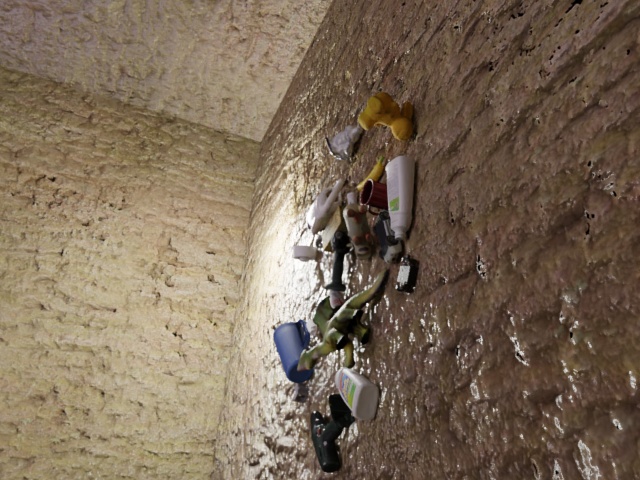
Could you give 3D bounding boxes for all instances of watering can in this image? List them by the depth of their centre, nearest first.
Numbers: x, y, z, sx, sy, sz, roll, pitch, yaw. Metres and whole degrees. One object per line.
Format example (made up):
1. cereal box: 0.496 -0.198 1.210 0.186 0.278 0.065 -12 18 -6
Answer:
1. watering can: 0.006 -0.104 2.066 0.355 0.104 0.219 -60 3 -39

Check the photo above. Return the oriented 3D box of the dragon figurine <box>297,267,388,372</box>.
1. dragon figurine: 0.054 0.243 1.622 0.244 0.121 0.413 21 79 53

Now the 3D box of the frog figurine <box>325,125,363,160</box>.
1. frog figurine: 0.115 -0.407 2.115 0.158 0.121 0.140 -29 27 16
